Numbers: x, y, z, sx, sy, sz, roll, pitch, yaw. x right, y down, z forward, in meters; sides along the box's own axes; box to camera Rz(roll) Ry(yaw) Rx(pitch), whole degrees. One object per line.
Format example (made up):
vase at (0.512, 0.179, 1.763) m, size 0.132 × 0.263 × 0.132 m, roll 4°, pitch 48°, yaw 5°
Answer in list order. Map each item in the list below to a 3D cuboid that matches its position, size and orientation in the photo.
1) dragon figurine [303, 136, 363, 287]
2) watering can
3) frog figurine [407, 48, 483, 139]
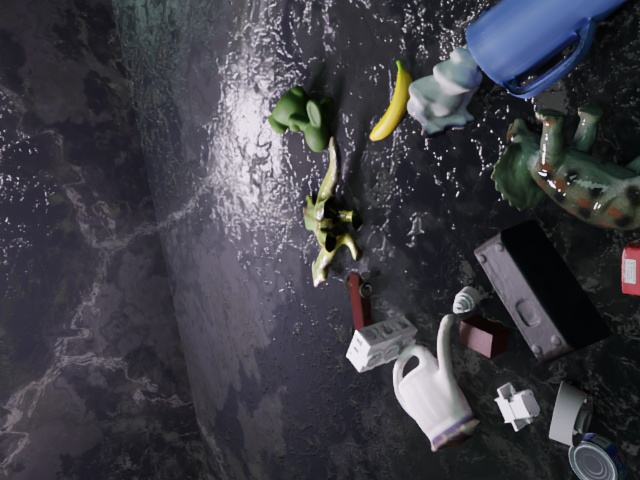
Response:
dragon figurine at (0.004, -0.069, 1.380) m, size 0.122 × 0.407 × 0.244 m, roll -7°, pitch 10°, yaw -28°
watering can at (0.255, 0.318, 1.102) m, size 0.105 × 0.228 × 0.339 m, roll -17°, pitch -30°, yaw -27°
frog figurine at (0.233, -0.287, 0.963) m, size 0.137 × 0.155 × 0.126 m, roll -6°, pitch 41°, yaw -2°
